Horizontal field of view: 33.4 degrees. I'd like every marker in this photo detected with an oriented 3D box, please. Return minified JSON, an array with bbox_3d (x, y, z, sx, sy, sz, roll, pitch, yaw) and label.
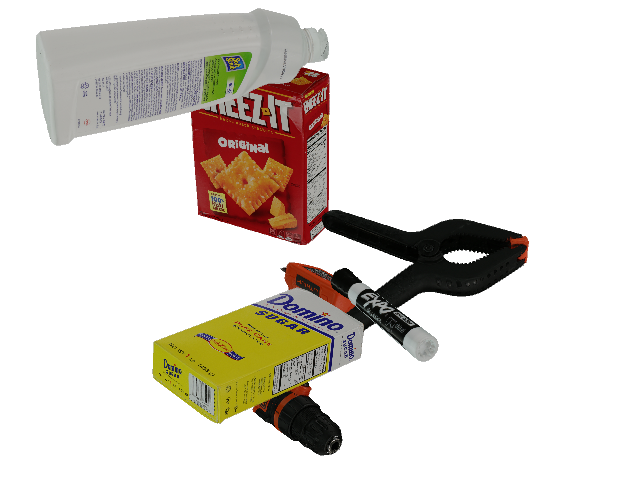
[{"bbox_3d":[0.042,0.049,0.748,0.020,0.020,0.121,0,22,-30],"label":"marker"}]

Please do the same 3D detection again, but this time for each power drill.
[{"bbox_3d":[-0.016,0.132,1.229,0.057,0.188,0.185,15,10,-45],"label":"power drill"}]

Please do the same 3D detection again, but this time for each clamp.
[{"bbox_3d":[0.104,0.028,1.068,0.210,0.164,0.036,-2,-44,4],"label":"clamp"}]

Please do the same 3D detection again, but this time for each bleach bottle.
[{"bbox_3d":[-0.116,-0.150,0.933,0.250,0.068,0.103,-11,-30,-18],"label":"bleach bottle"}]

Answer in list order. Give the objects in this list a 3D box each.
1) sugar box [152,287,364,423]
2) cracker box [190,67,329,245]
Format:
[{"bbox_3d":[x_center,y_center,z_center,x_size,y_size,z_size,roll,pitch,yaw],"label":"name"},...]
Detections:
[{"bbox_3d":[-0.054,0.098,0.965,0.175,0.048,0.093,-22,38,-39],"label":"sugar box"},{"bbox_3d":[-0.075,-0.113,1.315,0.164,0.214,0.072,17,38,24],"label":"cracker box"}]
